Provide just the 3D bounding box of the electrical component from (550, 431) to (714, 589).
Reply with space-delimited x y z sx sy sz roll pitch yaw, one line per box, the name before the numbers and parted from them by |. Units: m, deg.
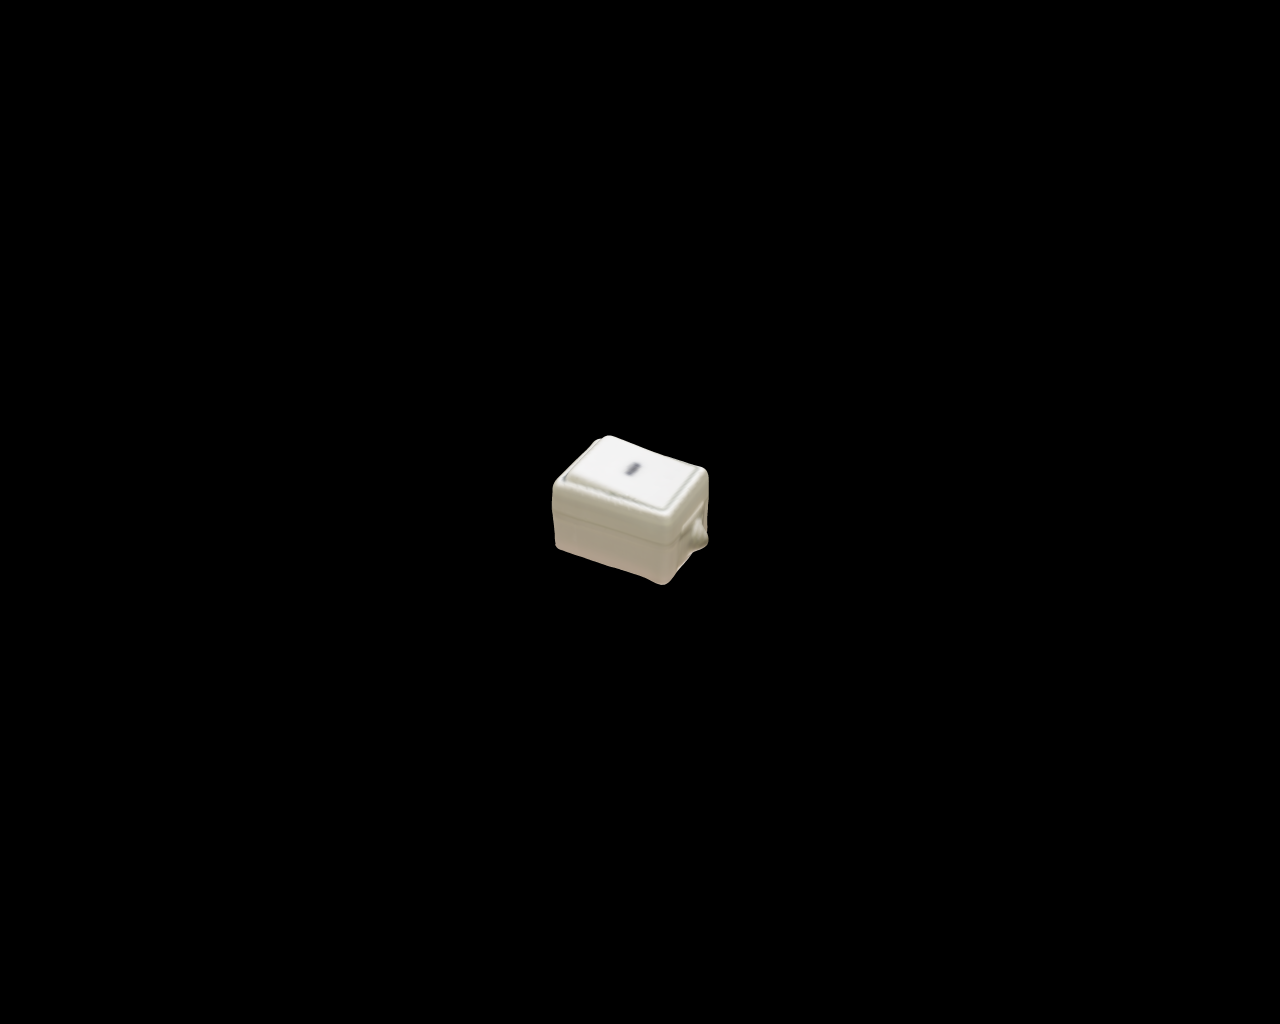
electrical component | 0.001 -0.003 0.650 0.096 0.061 0.062 17 40 22
